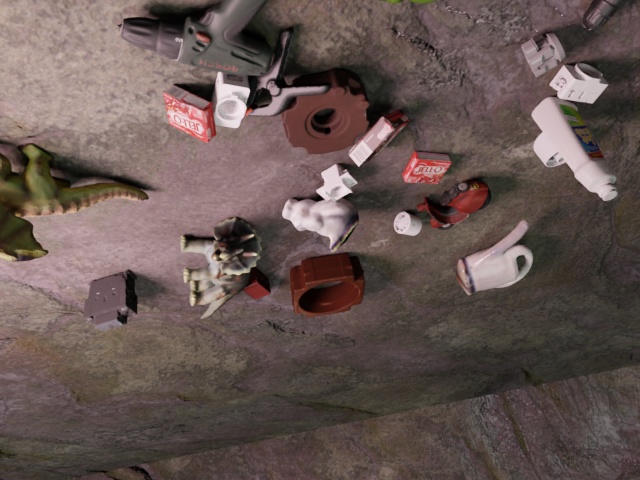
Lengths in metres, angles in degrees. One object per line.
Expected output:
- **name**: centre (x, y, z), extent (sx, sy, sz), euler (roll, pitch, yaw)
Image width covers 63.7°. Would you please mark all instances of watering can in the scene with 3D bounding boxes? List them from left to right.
- **watering can**: centre (0.501, 0.060, 1.485), extent (0.224, 0.106, 0.341), euler (-18, 145, 8)

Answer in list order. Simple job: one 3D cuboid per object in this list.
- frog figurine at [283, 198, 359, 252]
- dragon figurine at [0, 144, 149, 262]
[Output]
- **frog figurine**: centre (0.004, -0.059, 1.166), extent (0.160, 0.140, 0.120), euler (38, 130, 6)
- **dragon figurine**: centre (-0.509, -0.051, 0.897), extent (0.409, 0.248, 0.119), euler (9, 133, -25)
